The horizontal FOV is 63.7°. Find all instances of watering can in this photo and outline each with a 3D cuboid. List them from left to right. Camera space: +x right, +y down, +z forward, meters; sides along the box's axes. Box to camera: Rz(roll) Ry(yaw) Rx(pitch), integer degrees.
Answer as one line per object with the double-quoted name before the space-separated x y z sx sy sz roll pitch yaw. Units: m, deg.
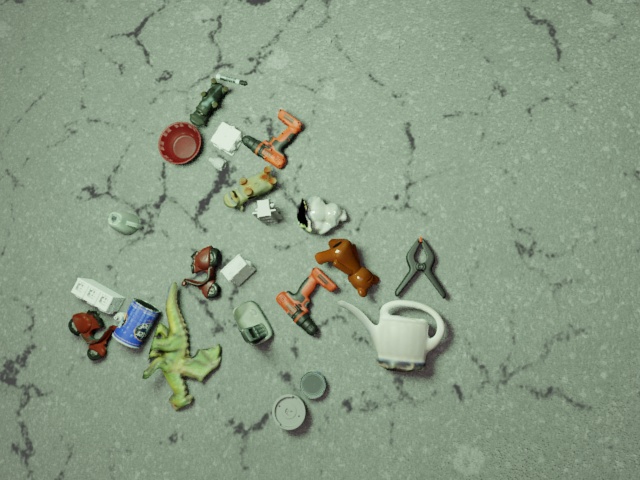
"watering can" 0.223 0.303 1.650 0.348 0.103 0.226 4 81 6

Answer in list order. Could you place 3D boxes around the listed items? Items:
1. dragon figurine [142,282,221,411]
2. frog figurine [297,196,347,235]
"dragon figurine" -0.452 0.369 1.741 0.242 0.122 0.412 16 84 -8
"frog figurine" 0.005 -0.089 1.768 0.160 0.120 0.139 -9 67 -31
